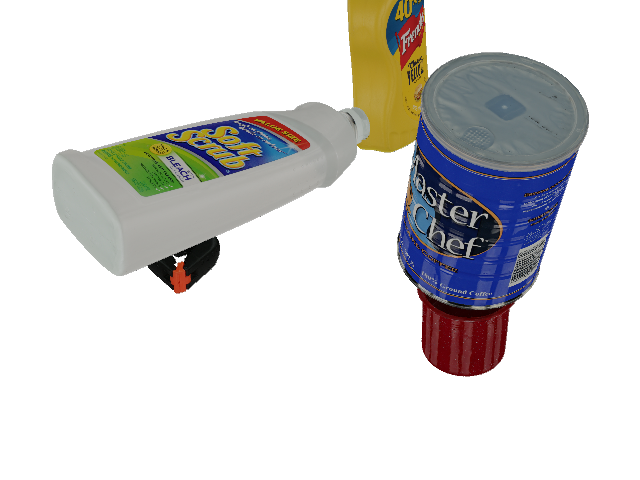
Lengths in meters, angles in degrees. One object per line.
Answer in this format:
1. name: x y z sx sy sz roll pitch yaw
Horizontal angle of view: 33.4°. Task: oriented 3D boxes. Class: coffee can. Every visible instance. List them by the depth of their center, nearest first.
1. coffee can: 0.109 -0.037 0.702 0.102 0.103 0.140 0 -41 -4

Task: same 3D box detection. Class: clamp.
1. clamp: -0.137 -0.008 1.132 0.120 0.039 0.171 -12 38 -7

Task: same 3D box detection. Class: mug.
1. mug: 0.136 0.068 1.031 0.093 0.081 0.117 -9 39 -8

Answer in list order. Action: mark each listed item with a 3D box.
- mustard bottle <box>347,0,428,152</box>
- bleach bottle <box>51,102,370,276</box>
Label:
1. mustard bottle: 0.058 -0.179 0.912 0.058 0.191 0.096 11 34 28
2. bleach bottle: -0.070 -0.058 0.818 0.250 0.068 0.103 -24 50 -33
